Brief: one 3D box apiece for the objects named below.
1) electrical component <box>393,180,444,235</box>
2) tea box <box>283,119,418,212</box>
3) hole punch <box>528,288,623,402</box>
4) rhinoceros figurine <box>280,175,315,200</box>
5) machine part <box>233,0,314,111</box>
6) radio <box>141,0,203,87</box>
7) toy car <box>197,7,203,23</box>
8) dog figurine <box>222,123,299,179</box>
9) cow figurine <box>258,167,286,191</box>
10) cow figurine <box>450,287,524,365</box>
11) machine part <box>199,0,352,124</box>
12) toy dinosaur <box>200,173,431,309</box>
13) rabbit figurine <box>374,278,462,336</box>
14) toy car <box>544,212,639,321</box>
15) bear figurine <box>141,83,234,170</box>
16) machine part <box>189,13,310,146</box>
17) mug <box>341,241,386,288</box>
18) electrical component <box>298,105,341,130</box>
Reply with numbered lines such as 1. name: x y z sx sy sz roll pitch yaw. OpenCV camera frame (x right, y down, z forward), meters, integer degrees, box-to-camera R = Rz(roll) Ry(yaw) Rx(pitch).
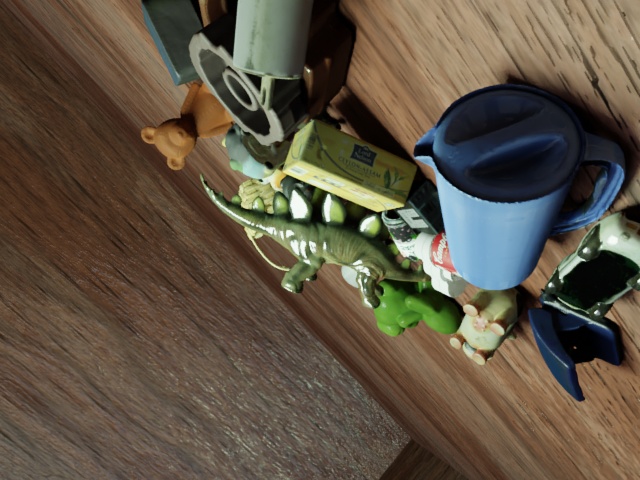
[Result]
1. electrical component: 0.161 -0.047 0.792 0.074 0.048 0.119 48 167 -16
2. tea box: 0.042 -0.104 0.786 0.169 0.068 0.098 20 172 -18
3. hole punch: 0.348 0.152 0.764 0.116 0.092 0.142 32 165 50
4. rhinoceros figurine: -0.019 -0.087 1.102 0.190 0.073 0.111 40 142 56
5. machine part: -0.042 -0.253 0.537 0.079 0.079 0.243 31 122 41
6. radio: -0.234 -0.330 0.889 0.131 0.073 0.230 67 170 -18
7. toy car: -0.157 -0.308 0.910 0.089 0.053 0.202 61 171 23
8. dog figurine: -0.123 -0.170 0.979 0.108 0.191 0.219 42 151 -16
9. cow figurine: -0.137 -0.177 1.188 0.167 0.068 0.098 52 169 -15
10. cow figurine: 0.277 0.136 0.883 0.086 0.127 0.194 36 149 26
11. machine part: -0.059 -0.266 0.699 0.201 0.087 0.201 44 165 8
12. toy dinosaur: -0.002 -0.003 0.988 0.472 0.198 0.105 13 -162 -2
13. rabbit figurine: 0.206 0.126 1.087 0.170 0.121 0.158 17 147 24
14. toy car: 0.312 0.034 0.595 0.074 0.056 0.201 33 164 17
15. bear figurine: -0.249 -0.238 1.070 0.120 0.196 0.132 52 163 -16
16. machine part: -0.092 -0.202 0.688 0.179 0.056 0.179 42 166 13
17. mug: 0.095 0.043 1.090 0.110 0.081 0.107 -98 17 -47
18. electrical component: -0.016 -0.199 0.860 0.078 0.045 0.102 20 180 -26
